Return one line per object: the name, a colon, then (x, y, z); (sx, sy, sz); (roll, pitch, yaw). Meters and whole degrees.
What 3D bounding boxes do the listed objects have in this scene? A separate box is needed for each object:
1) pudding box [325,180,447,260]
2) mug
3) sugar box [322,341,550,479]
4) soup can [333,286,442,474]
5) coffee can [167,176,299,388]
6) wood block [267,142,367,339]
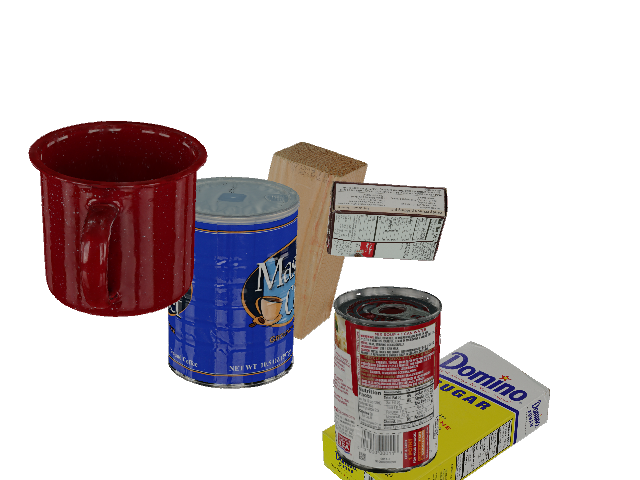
pudding box: (0.064, -0.018, 1.049); (0.113, 0.039, 0.090); (2, -30, -2)
mug: (-0.109, -0.006, 0.571); (0.093, 0.081, 0.117); (3, 26, -3)
sugar box: (0.097, 0.154, 0.885); (0.176, 0.048, 0.093); (-29, 42, -29)
soup can: (0.043, 0.088, 0.679); (0.068, 0.102, 0.068); (-1, 15, 0)
coffee can: (-0.070, 0.031, 0.840); (0.103, 0.140, 0.103); (2, 20, -1)
wood block: (-0.022, -0.002, 1.274); (0.090, 0.206, 0.090); (20, 22, 17)
